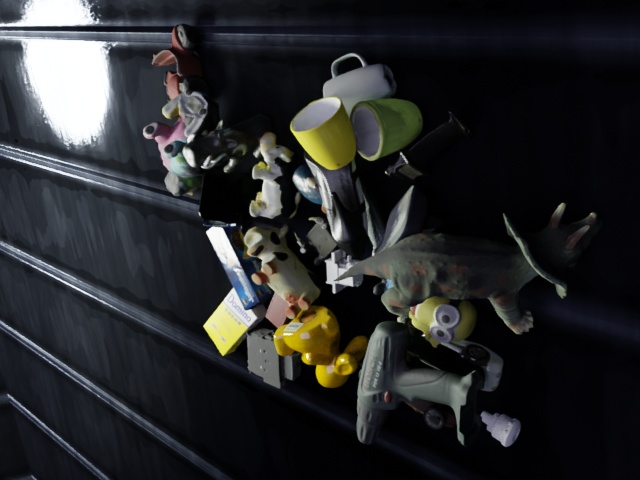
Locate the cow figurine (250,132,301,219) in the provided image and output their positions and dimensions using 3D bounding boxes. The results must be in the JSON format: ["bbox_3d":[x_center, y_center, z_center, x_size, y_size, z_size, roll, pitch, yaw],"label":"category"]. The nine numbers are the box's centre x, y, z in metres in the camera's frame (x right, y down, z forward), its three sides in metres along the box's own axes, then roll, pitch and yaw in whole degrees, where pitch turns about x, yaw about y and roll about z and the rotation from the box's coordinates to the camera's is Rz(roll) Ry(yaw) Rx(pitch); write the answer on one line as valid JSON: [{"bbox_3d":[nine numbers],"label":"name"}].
[{"bbox_3d":[-0.081,-0.123,1.049,0.098,0.068,0.167,11,116,5],"label":"cow figurine"}]

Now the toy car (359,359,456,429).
[{"bbox_3d":[0.159,0.272,0.967,0.202,0.089,0.053,24,114,30],"label":"toy car"}]

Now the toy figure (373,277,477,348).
[{"bbox_3d":[0.179,0.102,0.907,0.180,0.089,0.082,32,142,38],"label":"toy figure"}]

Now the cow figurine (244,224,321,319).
[{"bbox_3d":[-0.074,0.049,1.081,0.195,0.127,0.085,46,129,1],"label":"cow figurine"}]

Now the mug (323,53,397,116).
[{"bbox_3d":[0.068,-0.257,0.893,0.107,0.081,0.109,-16,84,31],"label":"mug"}]

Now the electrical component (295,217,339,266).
[{"bbox_3d":[-0.001,-0.003,1.041,0.102,0.045,0.078,-41,76,39],"label":"electrical component"}]

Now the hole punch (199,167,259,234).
[{"bbox_3d":[-0.191,-0.080,1.126,0.092,0.116,0.142,134,144,-73],"label":"hole punch"}]

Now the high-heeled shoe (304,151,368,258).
[{"bbox_3d":[0.038,-0.088,0.943,0.086,0.249,0.145,-17,132,12],"label":"high-heeled shoe"}]

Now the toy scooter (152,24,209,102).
[{"bbox_3d":[-0.308,-0.361,1.158,0.135,0.075,0.183,1,101,37],"label":"toy scooter"}]

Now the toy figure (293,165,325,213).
[{"bbox_3d":[0.013,-0.080,0.994,0.155,0.064,0.057,43,118,22],"label":"toy figure"}]

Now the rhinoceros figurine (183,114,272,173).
[{"bbox_3d":[-0.173,-0.184,1.036,0.073,0.190,0.112,59,149,4],"label":"rhinoceros figurine"}]

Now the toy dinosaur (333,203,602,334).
[{"bbox_3d":[0.189,0.038,0.774,0.405,0.131,0.192,-2,143,18],"label":"toy dinosaur"}]

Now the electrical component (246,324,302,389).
[{"bbox_3d":[-0.100,0.259,1.193,0.134,0.058,0.114,10,111,37],"label":"electrical component"}]

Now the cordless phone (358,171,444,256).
[{"bbox_3d":[0.110,-0.061,0.905,0.184,0.089,0.146,62,151,20],"label":"cordless phone"}]

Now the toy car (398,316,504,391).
[{"bbox_3d":[0.214,0.192,0.923,0.202,0.056,0.073,23,123,33],"label":"toy car"}]

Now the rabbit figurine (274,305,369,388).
[{"bbox_3d":[0.018,0.218,1.070,0.162,0.122,0.173,-8,113,31],"label":"rabbit figurine"}]

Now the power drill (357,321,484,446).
[{"bbox_3d":[0.155,0.257,0.872,0.208,0.086,0.231,12,105,41],"label":"power drill"}]

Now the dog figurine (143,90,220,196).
[{"bbox_3d":[-0.268,-0.188,1.144,0.109,0.219,0.191,38,80,21],"label":"dog figurine"}]

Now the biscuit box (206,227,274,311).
[{"bbox_3d":[-0.173,0.051,1.184,0.063,0.059,0.202,-33,81,40],"label":"biscuit box"}]

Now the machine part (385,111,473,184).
[{"bbox_3d":[0.174,-0.140,0.847,0.139,0.084,0.039,-41,51,30],"label":"machine part"}]
